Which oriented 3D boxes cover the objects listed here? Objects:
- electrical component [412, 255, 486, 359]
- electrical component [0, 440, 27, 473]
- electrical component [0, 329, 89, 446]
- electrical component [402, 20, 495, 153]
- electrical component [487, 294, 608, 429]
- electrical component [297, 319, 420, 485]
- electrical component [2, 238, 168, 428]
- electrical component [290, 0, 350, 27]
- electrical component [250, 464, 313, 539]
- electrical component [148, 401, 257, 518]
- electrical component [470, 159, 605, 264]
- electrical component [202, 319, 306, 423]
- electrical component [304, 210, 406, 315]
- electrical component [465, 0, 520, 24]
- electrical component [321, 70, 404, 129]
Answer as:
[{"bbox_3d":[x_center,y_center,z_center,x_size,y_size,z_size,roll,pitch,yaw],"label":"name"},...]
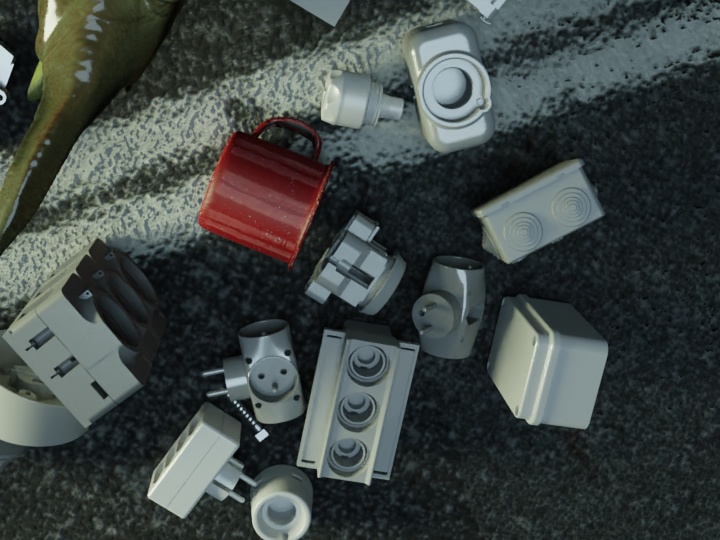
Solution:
[{"bbox_3d":[0.068,0.033,0.876,0.043,0.079,0.077,15,107,26],"label":"electrical component"},{"bbox_3d":[-0.315,0.135,0.874,0.080,0.080,0.051,37,106,-13],"label":"electrical component"},{"bbox_3d":[-0.259,0.094,0.858,0.099,0.099,0.064,11,111,-7],"label":"electrical component"},{"bbox_3d":[0.069,-0.142,0.834,0.054,0.059,0.095,-15,106,0],"label":"electrical component"},{"bbox_3d":[0.149,0.072,0.873,0.057,0.113,0.078,9,105,-10],"label":"electrical component"},{"bbox_3d":[-0.003,0.108,0.897,0.079,0.063,0.121,10,105,-7],"label":"electrical component"},{"bbox_3d":[-0.200,0.040,0.818,0.062,0.150,0.089,-36,105,7],"label":"electrical component"},{"bbox_3d":[-0.015,-0.287,0.767,0.105,0.060,0.186,29,117,-11],"label":"electrical component"},{"bbox_3d":[-0.068,0.203,0.927,0.055,0.047,0.055,-1,106,-4],"label":"electrical component"},{"bbox_3d":[-0.124,0.170,0.914,0.076,0.047,0.083,35,100,-12],"label":"electrical component"},{"bbox_3d":[0.139,-0.046,0.847,0.100,0.099,0.048,-27,93,4],"label":"electrical component"},{"bbox_3d":[-0.091,0.088,0.894,0.079,0.044,0.077,-11,106,-3],"label":"electrical component"},{"bbox_3d":[0.000,0.000,0.871,0.057,0.058,0.078,33,101,-9],"label":"electrical component"},{"bbox_3d":[0.100,-0.228,0.822,0.081,0.042,0.063,36,104,-12],"label":"electrical component"},{"bbox_3d":[0.002,-0.131,0.841,0.062,0.043,0.043,10,105,-8],"label":"electrical component"}]
